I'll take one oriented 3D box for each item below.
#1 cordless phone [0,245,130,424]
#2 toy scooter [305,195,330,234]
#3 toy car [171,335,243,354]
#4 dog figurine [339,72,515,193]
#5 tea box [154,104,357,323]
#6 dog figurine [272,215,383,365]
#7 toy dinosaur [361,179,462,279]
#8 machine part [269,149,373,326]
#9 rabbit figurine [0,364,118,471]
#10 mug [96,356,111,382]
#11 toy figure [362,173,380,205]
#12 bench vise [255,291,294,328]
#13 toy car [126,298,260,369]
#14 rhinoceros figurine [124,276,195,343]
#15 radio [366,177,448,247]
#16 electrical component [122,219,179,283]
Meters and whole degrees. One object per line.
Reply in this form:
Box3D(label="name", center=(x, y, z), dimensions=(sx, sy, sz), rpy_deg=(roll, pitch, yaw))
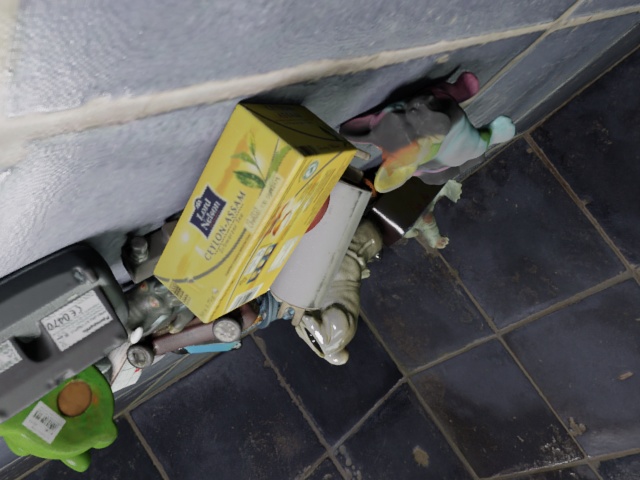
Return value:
Box3D(label="cordless phone", center=(-0.244, 0.080, 0.467), dimensions=(0.146, 0.088, 0.184), rpy_deg=(-35, -174, -26))
Box3D(label="toy scooter", center=(-0.050, -0.025, 0.597), dimensions=(0.184, 0.075, 0.135), rpy_deg=(-34, 174, 27))
Box3D(label="toy car", center=(-0.191, 0.132, 0.871), dimensions=(0.109, 0.103, 0.162), rpy_deg=(2, 171, -24))
Box3D(label="dog figurine", center=(0.111, -0.115, 0.643), dimensions=(0.219, 0.108, 0.191), rpy_deg=(-25, 172, -33))
Box3D(label="tea box", center=(-0.054, -0.023, 0.442), dimensions=(0.169, 0.068, 0.098), rpy_deg=(-57, 164, 24))
Box3D(label="dog figurine", center=(0.043, 0.068, 0.800), dimensions=(0.190, 0.172, 0.121), rpy_deg=(-31, 179, -17))
Box3D(label="toy dinosaur", center=(0.134, -0.046, 1.097), dimensions=(0.405, 0.191, 0.131), rpy_deg=(-25, -145, -14))
Box3D(label="machine part", center=(-0.001, -0.002, 0.676), dimensions=(0.079, 0.079, 0.243), rpy_deg=(-18, 133, -67))
Box3D(label="rabbit figurine", center=(-0.308, 0.184, 0.608), dimensions=(0.170, 0.159, 0.121), rpy_deg=(-12, -134, 38))
Box3D(label="mug", center=(-0.340, 0.195, 0.718), dimensions=(0.109, 0.081, 0.107), rpy_deg=(-32, 166, 14))
Box3D(label="toy figure", center=(0.056, -0.072, 0.881), dimensions=(0.064, 0.057, 0.154), rpy_deg=(9, -155, 36))
Box3D(label="bench vise", center=(-0.142, 0.121, 1.049), dimensions=(0.240, 0.129, 0.224), rpy_deg=(-6, 169, -31))
Box3D(label="toy car", center=(-0.176, 0.118, 0.732), dimensions=(0.202, 0.053, 0.089), rpy_deg=(-17, -162, 17))
Box3D(label="rhinoceros figurine", center=(-0.170, 0.062, 0.633), dimensions=(0.190, 0.073, 0.112), rpy_deg=(-30, 173, -36))
Box3D(label="radio", center=(0.166, -0.098, 0.918), dimensions=(0.229, 0.073, 0.131), rpy_deg=(-49, 178, -14))
Box3D(label="electrical component", center=(-0.148, 0.015, 0.524), dimensions=(0.078, 0.045, 0.102), rpy_deg=(-32, 173, -33))
